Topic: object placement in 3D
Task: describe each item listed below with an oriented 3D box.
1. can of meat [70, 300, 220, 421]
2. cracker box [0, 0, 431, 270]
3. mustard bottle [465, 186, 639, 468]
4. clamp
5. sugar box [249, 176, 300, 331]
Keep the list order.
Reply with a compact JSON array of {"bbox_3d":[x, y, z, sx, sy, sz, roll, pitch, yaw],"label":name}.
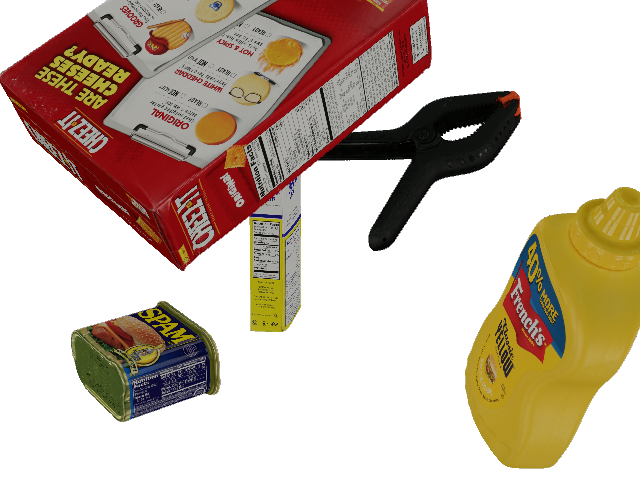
[{"bbox_3d":[-0.143,0.097,0.864,0.083,0.057,0.102,-16,27,-33],"label":"can of meat"},{"bbox_3d":[-0.062,-0.104,0.664,0.164,0.213,0.072,38,-21,32],"label":"cracker box"},{"bbox_3d":[0.137,0.042,0.602,0.058,0.096,0.192,4,-42,-12],"label":"mustard bottle"},{"bbox_3d":[0.098,-0.076,0.985,0.210,0.036,0.165,-21,47,-5],"label":"clamp"},{"bbox_3d":[-0.050,0.005,1.188,0.048,0.176,0.093,1,16,11],"label":"sugar box"}]
